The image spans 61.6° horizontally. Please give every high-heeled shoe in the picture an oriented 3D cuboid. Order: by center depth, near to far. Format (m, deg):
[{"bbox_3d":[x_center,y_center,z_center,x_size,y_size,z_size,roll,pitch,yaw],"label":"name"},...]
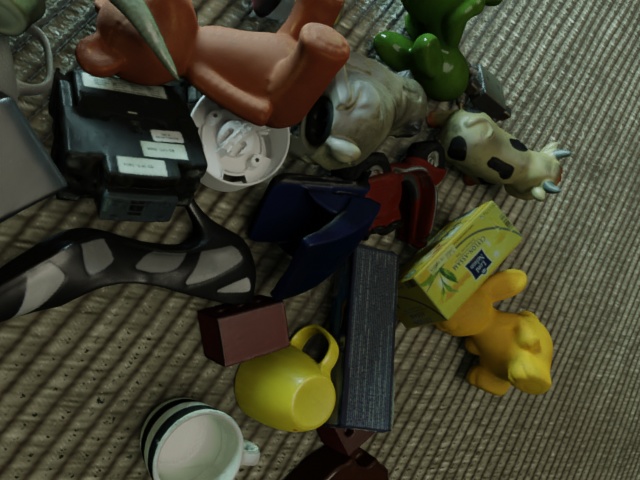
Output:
[{"bbox_3d":[-0.169,0.049,0.477,0.249,0.086,0.145,-35,112,-32],"label":"high-heeled shoe"}]

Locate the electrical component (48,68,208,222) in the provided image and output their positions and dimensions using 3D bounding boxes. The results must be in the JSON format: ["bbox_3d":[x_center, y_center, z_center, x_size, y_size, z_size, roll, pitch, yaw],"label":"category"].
[{"bbox_3d":[-0.163,-0.077,0.455,0.115,0.058,0.134,1,53,-31],"label":"electrical component"}]

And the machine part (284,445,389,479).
[{"bbox_3d":[0.021,0.335,0.634,0.179,0.056,0.179,-1,91,-34],"label":"machine part"}]

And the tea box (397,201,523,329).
[{"bbox_3d":[0.167,0.032,0.689,0.169,0.098,0.068,-41,92,-25],"label":"tea box"}]

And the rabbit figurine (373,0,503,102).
[{"bbox_3d":[0.153,-0.253,0.669,0.159,0.121,0.170,-28,122,-37],"label":"rabbit figurine"}]

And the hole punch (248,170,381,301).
[{"bbox_3d":[-0.001,-0.002,0.551,0.116,0.142,0.092,-2,53,-27],"label":"hole punch"}]

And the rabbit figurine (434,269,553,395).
[{"bbox_3d":[0.237,0.115,0.744,0.173,0.122,0.162,31,71,-12],"label":"rabbit figurine"}]

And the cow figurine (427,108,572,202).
[{"bbox_3d":[0.245,-0.112,0.728,0.195,0.127,0.085,25,81,-30],"label":"cow figurine"}]

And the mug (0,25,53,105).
[{"bbox_3d":[-0.264,-0.154,0.406,0.109,0.081,0.107,-5,84,-27],"label":"mug"}]

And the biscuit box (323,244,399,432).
[{"bbox_3d":[0.047,0.108,0.606,0.063,0.059,0.202,13,69,-19],"label":"biscuit box"}]

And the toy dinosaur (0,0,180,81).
[{"bbox_3d":[-0.259,-0.270,0.355,0.404,0.131,0.192,35,44,-33],"label":"toy dinosaur"}]

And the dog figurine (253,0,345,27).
[{"bbox_3d":[-0.010,-0.322,0.531,0.108,0.191,0.219,8,98,-4],"label":"dog figurine"}]

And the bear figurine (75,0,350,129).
[{"bbox_3d":[-0.090,-0.174,0.453,0.196,0.132,0.120,20,45,-21],"label":"bear figurine"}]

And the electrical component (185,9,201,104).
[{"bbox_3d":[-0.141,-0.182,0.525,0.063,0.021,0.094,-6,96,-34],"label":"electrical component"}]

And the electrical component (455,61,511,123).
[{"bbox_3d":[0.229,-0.203,0.766,0.102,0.045,0.078,20,52,-36],"label":"electrical component"}]

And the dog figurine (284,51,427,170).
[{"bbox_3d":[0.061,-0.130,0.580,0.190,0.121,0.172,7,58,-33],"label":"dog figurine"}]

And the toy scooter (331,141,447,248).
[{"bbox_3d":[0.090,-0.045,0.659,0.184,0.075,0.135,-15,107,-35],"label":"toy scooter"}]

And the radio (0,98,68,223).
[{"bbox_3d":[-0.300,-0.009,0.356,0.229,0.131,0.073,-34,110,-28],"label":"radio"}]
